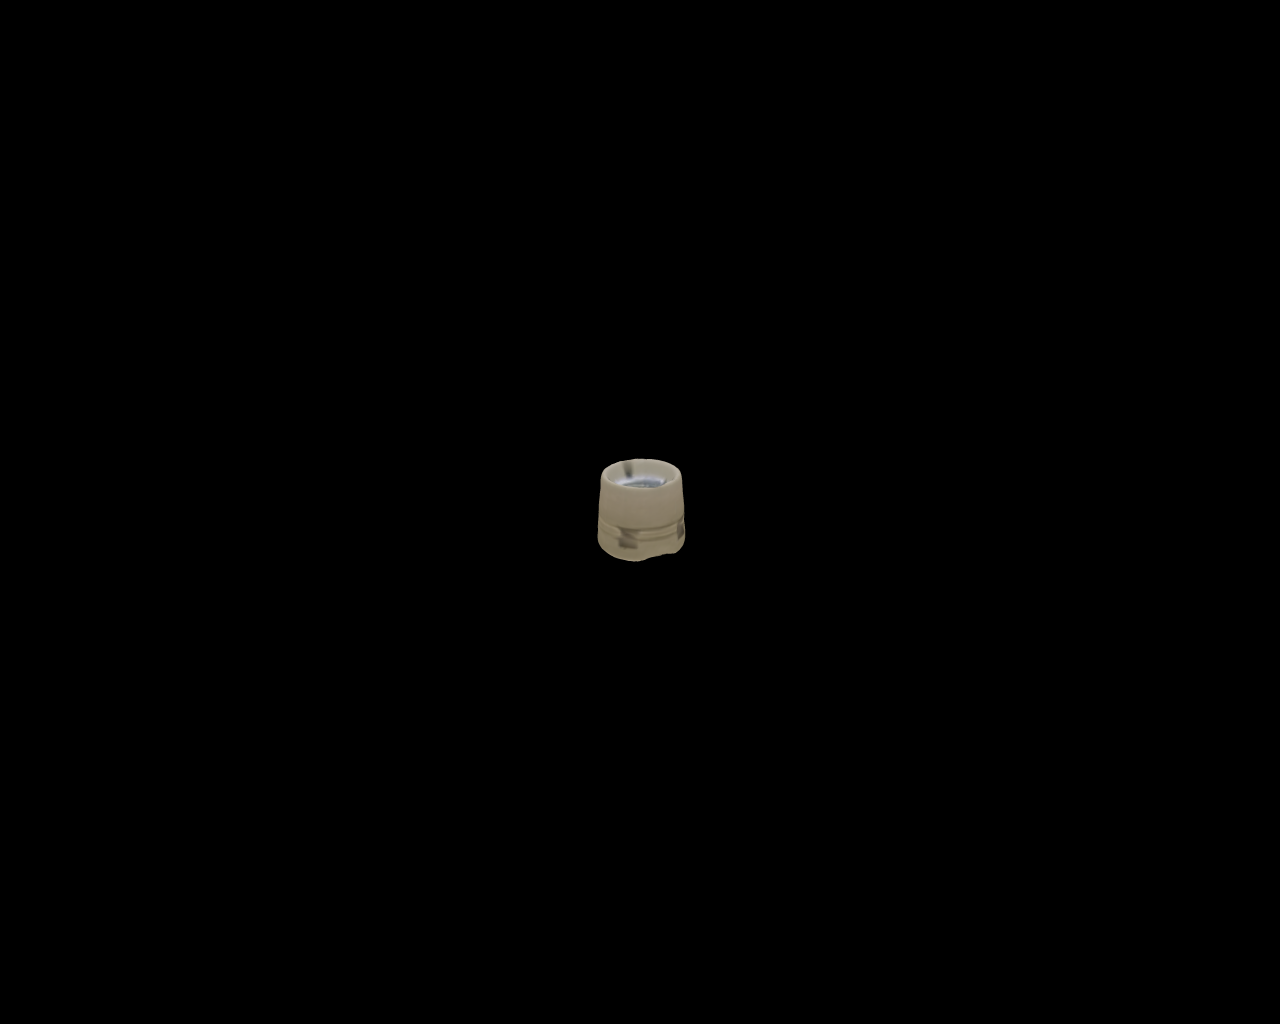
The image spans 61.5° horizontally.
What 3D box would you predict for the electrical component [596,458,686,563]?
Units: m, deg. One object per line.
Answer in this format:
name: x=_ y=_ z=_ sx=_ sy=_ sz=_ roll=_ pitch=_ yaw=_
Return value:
electrical component: x=0.001 y=-0.003 z=0.650 sx=0.055 sy=0.047 sz=0.055 roll=0 pitch=24 yaw=0
